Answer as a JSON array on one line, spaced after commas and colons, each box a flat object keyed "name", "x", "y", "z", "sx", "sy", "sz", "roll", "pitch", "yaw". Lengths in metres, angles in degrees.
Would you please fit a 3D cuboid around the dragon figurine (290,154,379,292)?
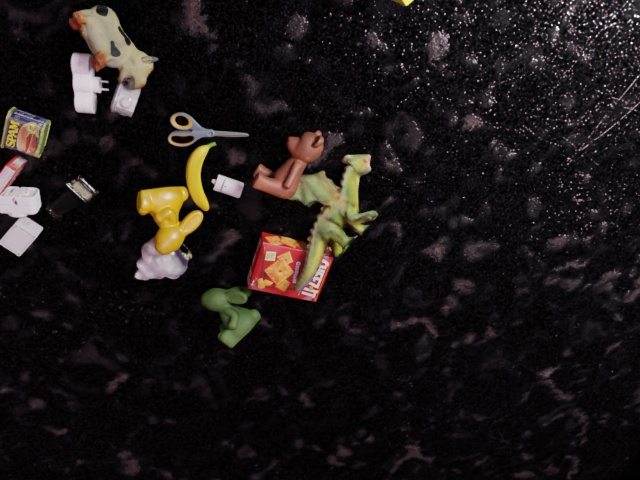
[{"name": "dragon figurine", "x": 0.004, "y": -0.071, "z": 1.408, "sx": 0.408, "sy": 0.122, "sz": 0.243, "roll": -43, "pitch": 86, "yaw": 7}]

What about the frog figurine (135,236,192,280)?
[{"name": "frog figurine", "x": -0.444, "y": 0.062, "z": 1.413, "sx": 0.159, "sy": 0.125, "sz": 0.134, "roll": -35, "pitch": 137, "yaw": -2}]
